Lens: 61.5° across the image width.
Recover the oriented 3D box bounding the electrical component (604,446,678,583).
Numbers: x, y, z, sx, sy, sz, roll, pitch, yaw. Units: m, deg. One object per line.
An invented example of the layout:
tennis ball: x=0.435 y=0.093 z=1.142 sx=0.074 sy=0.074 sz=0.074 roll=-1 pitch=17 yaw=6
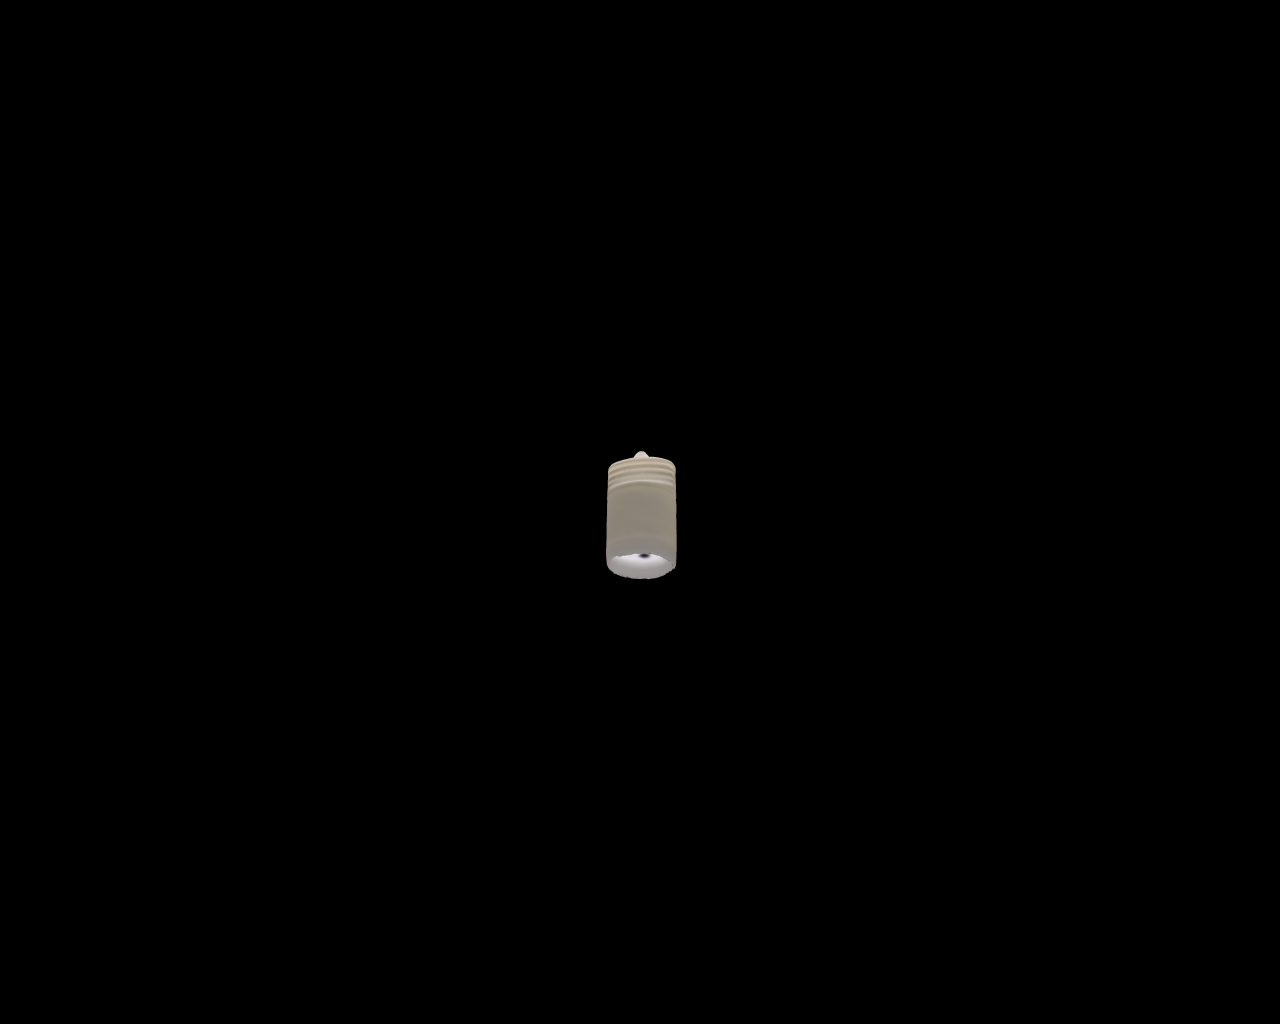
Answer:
electrical component: x=0.001 y=-0.003 z=0.650 sx=0.043 sy=0.081 sz=0.043 roll=0 pitch=-26 yaw=0
